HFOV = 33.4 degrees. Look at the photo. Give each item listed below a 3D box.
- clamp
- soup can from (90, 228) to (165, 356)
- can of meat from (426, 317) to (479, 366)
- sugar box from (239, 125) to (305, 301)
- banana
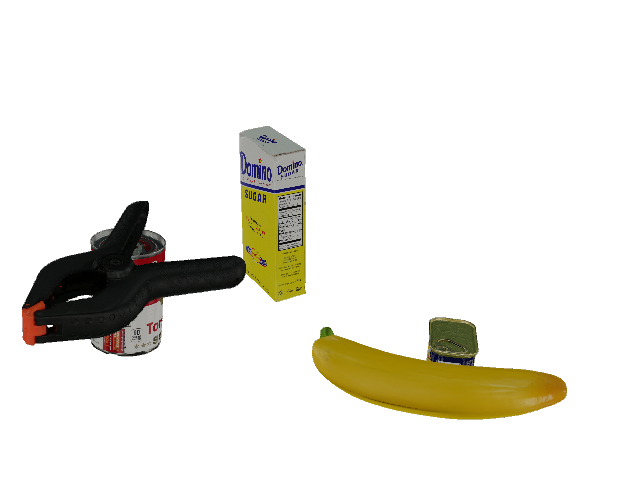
[{"bbox_3d":[-0.154,0.022,0.790,0.171,0.039,0.120,-21,38,-38],"label":"clamp"},{"bbox_3d":[-0.179,0.048,0.984,0.068,0.102,0.068,5,21,-2],"label":"soup can"},{"bbox_3d":[0.154,0.151,1.278,0.057,0.084,0.102,6,19,3],"label":"can of meat"},{"bbox_3d":[-0.054,-0.030,1.195,0.048,0.176,0.093,-15,28,-25],"label":"sugar box"},{"bbox_3d":[0.067,0.093,0.743,0.198,0.037,0.069,12,35,30],"label":"banana"}]
